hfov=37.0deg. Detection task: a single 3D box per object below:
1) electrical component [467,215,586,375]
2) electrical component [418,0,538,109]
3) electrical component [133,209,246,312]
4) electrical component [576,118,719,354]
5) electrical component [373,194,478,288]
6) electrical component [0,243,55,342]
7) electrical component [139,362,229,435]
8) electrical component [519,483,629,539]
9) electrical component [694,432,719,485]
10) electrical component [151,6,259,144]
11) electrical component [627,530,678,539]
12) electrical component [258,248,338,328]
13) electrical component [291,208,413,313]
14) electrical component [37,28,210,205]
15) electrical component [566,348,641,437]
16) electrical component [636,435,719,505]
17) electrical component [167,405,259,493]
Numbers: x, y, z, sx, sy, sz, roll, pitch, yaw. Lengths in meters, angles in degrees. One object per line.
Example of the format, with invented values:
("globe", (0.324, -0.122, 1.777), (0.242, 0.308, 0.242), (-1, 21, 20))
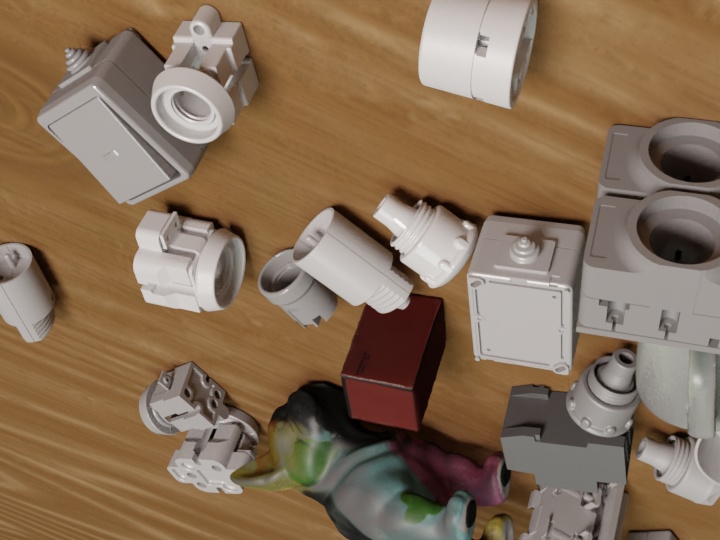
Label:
("electrical component", (0.103, 0.008, 0.653), (0.062, 0.061, 0.096), (8, 139, 17))
("electrical component", (0.058, -0.112, 0.534), (0.047, 0.055, 0.055), (14, 142, 14))
("electrical component", (-0.115, -0.004, 0.740), (0.057, 0.058, 0.078), (11, 141, 16))
("electrical component", (0.212, -0.013, 0.542), (0.186, 0.105, 0.060), (9, 141, 14))
("electrical component", (0.038, -0.022, 0.660), (0.062, 0.048, 0.048), (35, 140, -8))
("electrical component", (-0.265, 0.022, 0.847), (0.043, 0.043, 0.081), (7, 140, 16))
("electrical component", (-0.152, 0.111, 0.905), (0.055, 0.048, 0.066), (-22, 127, 31))
("electrical component", (0.161, 0.220, 0.836), (0.063, 0.121, 0.078), (29, 142, -7))
("electrical component", (0.267, 0.097, 0.685), (0.099, 0.064, 0.099), (12, 142, 10))
("electrical component", (-0.088, -0.105, 0.605), (0.048, 0.055, 0.066), (6, 140, 18))
("electrical component", (0.237, 0.258, 0.909), (0.077, 0.047, 0.065), (-14, 131, 36))
("electrical component", (-0.042, 0.014, 0.744), (0.040, 0.040, 0.046), (-9, 140, 32))
("electrical component", (0.000, 0.000, 0.703), (0.081, 0.043, 0.043), (36, 139, -20))
("electrical component", (-0.143, -0.091, 0.641), (0.062, 0.061, 0.096), (-19, 128, 39))
("electrical component", (0.169, 0.079, 0.725), (0.048, 0.048, 0.062), (17, 135, 4))
("electrical component", (0.230, 0.139, 0.771), (0.062, 0.043, 0.043), (23, 142, -1))
("electrical component", (-0.121, 0.155, 0.934), (0.078, 0.057, 0.058), (-3, 137, 27))
